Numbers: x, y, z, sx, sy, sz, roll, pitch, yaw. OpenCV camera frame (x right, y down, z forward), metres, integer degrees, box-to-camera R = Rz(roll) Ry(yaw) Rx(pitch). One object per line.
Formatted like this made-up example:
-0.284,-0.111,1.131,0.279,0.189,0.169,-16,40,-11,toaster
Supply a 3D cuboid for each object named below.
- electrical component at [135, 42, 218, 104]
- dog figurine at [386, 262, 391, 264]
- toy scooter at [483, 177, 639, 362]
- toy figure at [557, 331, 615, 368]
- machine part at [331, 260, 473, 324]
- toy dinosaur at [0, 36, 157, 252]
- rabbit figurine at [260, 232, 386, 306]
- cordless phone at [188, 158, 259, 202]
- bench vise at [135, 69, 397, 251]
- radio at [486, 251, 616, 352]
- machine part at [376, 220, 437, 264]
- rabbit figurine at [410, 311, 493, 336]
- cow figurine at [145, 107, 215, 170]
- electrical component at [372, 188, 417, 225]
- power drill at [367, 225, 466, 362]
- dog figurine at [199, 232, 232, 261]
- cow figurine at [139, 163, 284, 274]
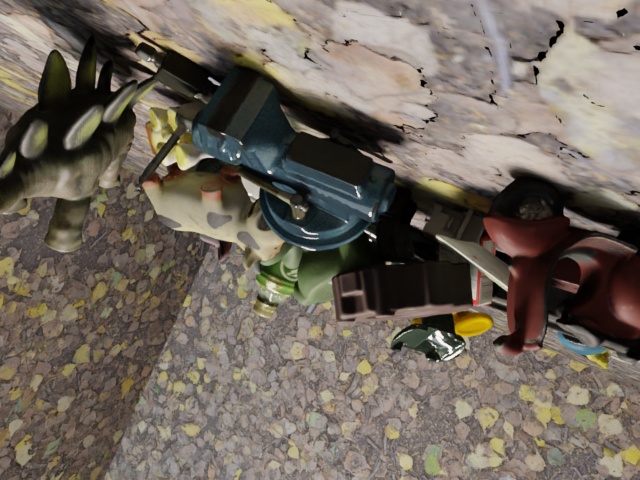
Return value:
-0.137,-0.160,0.527,0.094,0.021,0.063,26,175,-27,electrical component
0.083,0.002,1.005,0.172,0.121,0.191,10,-154,-24,dog figurine
0.205,0.042,0.425,0.184,0.135,0.075,23,174,-3,toy scooter
0.432,0.148,0.873,0.089,0.082,0.180,34,-172,41,toy figure
0.097,0.067,0.647,0.179,0.056,0.179,-5,168,-1,machine part
-0.262,-0.096,0.552,0.105,0.198,0.472,25,-152,-16,toy dinosaur
-0.002,-0.002,0.763,0.121,0.159,0.170,20,-136,-55,rabbit figurine
-0.086,-0.092,0.731,0.146,0.089,0.184,32,158,-28,cordless phone
-0.035,-0.055,0.543,0.224,0.129,0.240,12,161,9,bench vise
0.285,0.069,0.708,0.131,0.073,0.230,26,174,-34,radio
0.099,0.010,0.643,0.084,0.039,0.138,17,175,18,machine part
0.230,0.120,0.993,0.162,0.173,0.122,29,171,-13,rabbit figurine
-0.149,-0.129,0.639,0.098,0.068,0.167,-17,-161,-28,cow figurine
0.056,-0.051,0.660,0.119,0.047,0.074,21,175,18,electrical component
0.146,0.074,0.829,0.232,0.086,0.207,21,-138,-17,power drill
-0.135,-0.031,0.996,0.191,0.108,0.219,22,-159,-9,dog figurine
-0.123,-0.031,0.687,0.195,0.085,0.127,12,135,22,cow figurine
